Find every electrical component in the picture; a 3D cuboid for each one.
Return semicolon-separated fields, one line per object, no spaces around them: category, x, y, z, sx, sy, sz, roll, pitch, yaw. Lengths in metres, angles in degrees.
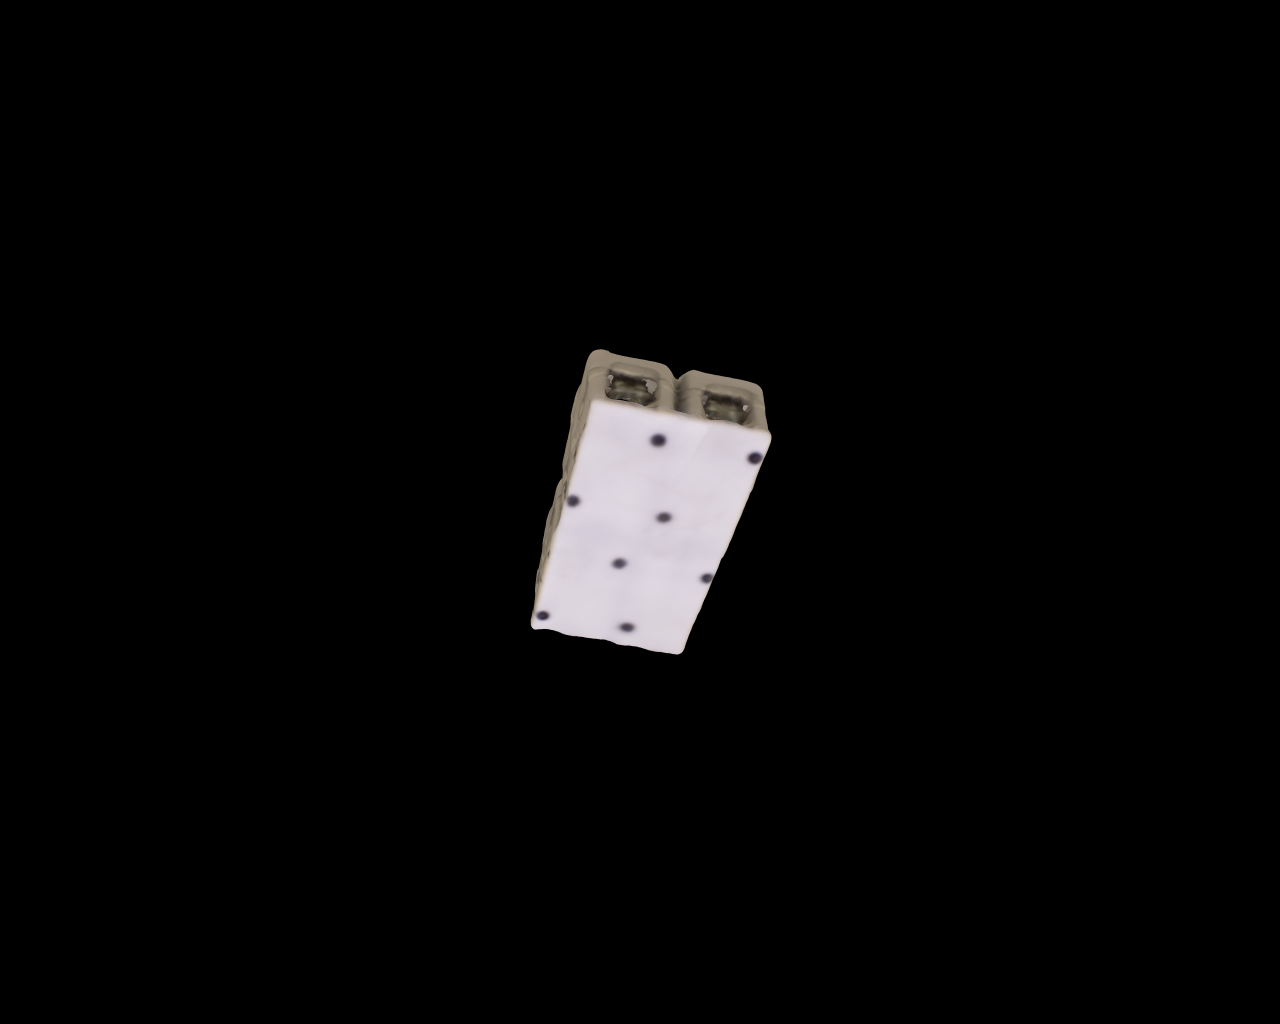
electrical component;0.001;-0.003;0.650;0.105;0.186;0.060;11;40;-9
